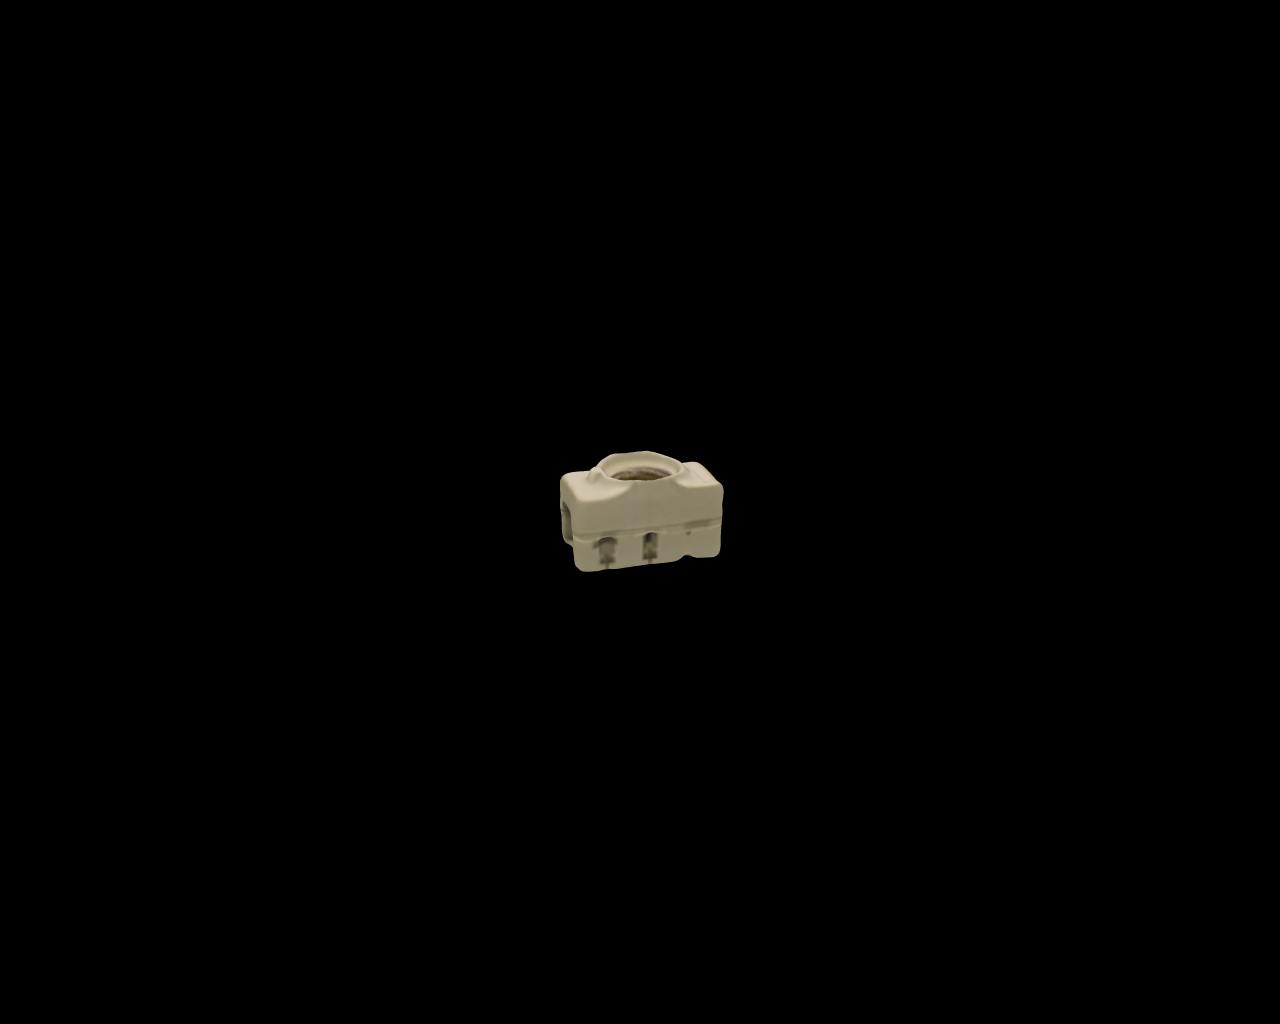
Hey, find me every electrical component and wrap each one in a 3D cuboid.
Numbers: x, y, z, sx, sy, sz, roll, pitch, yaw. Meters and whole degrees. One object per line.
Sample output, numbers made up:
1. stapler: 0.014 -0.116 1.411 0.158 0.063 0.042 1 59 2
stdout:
1. electrical component: 0.001 -0.003 0.650 0.089 0.055 0.050 -6 24 -14
